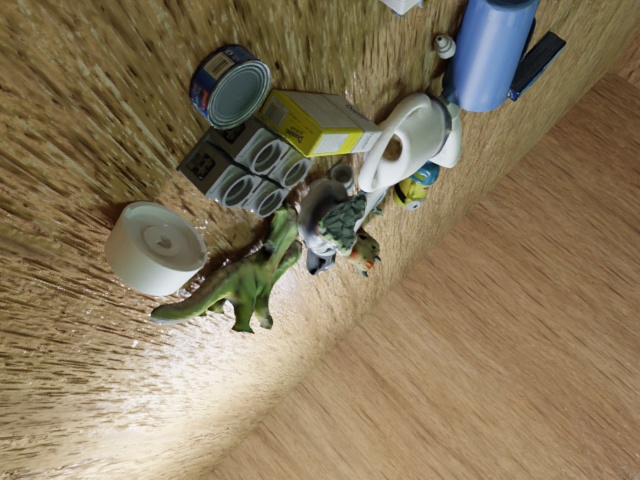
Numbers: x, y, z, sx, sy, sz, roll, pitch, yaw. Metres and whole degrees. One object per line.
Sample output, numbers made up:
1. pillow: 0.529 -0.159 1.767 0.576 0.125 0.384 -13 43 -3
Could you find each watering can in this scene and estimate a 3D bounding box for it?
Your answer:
1. watering can: 0.146 -0.155 1.024 0.228 0.105 0.339 -35 157 -37

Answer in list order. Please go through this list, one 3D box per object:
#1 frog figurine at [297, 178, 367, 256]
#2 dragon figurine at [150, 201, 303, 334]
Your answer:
1. frog figurine: 0.003 -0.048 0.950 0.123 0.161 0.135 -11 109 -23
2. dragon figurine: -0.121 0.037 0.892 0.243 0.123 0.408 -64 165 -1
